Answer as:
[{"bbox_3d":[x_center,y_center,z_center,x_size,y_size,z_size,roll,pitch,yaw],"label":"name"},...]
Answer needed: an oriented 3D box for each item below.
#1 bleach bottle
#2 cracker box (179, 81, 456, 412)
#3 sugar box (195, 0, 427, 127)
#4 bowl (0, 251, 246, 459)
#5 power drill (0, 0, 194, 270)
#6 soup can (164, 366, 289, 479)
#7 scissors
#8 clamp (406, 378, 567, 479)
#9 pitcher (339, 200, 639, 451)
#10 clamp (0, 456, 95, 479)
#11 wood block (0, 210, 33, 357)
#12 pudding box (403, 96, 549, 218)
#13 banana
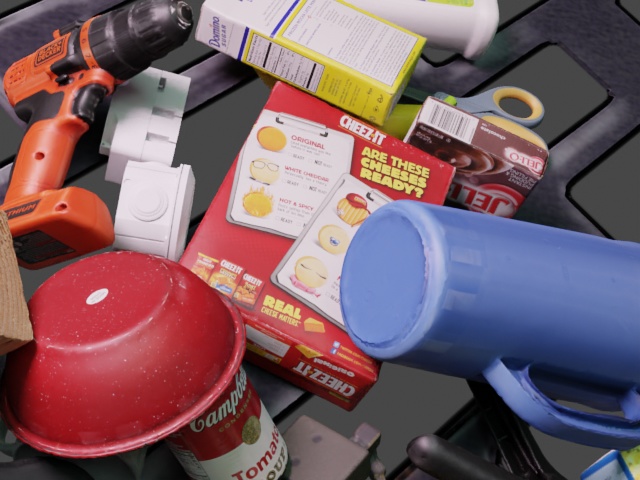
[{"bbox_3d":[0.034,-0.230,0.988,0.250,0.068,0.102,3,59,-13],"label":"bleach bottle"},{"bbox_3d":[-0.005,0.001,0.825,0.164,0.072,0.213,26,54,-3],"label":"cracker box"},{"bbox_3d":[-0.007,-0.170,0.905,0.176,0.048,0.093,24,46,6],"label":"sugar box"},{"bbox_3d":[-0.129,0.056,0.660,0.162,0.055,0.162,-8,36,6],"label":"bowl"},{"bbox_3d":[-0.172,-0.080,0.774,0.057,0.185,0.187,35,49,-41],"label":"power drill"},{"bbox_3d":[-0.069,0.119,0.701,0.068,0.102,0.068,-17,34,12],"label":"soup can"},{"bbox_3d":[0.126,-0.134,0.984,0.202,0.016,0.096,32,54,3],"label":"scissors"},{"bbox_3d":[0.157,0.180,0.768,0.210,0.036,0.164,45,28,-2],"label":"clamp"},{"bbox_3d":[0.140,0.054,0.754,0.242,0.149,0.145,12,94,-34],"label":"pitcher"},{"bbox_3d":[-0.190,0.171,0.621,0.171,0.039,0.120,24,60,-23],"label":"clamp"},{"bbox_3d":[-0.284,0.051,0.620,0.206,0.090,0.090,-24,68,16],"label":"wood block"},{"bbox_3d":[0.121,-0.060,0.892,0.113,0.090,0.039,27,53,0],"label":"pudding box"},{"bbox_3d":[0.021,-0.123,0.933,0.197,0.037,0.069,18,46,-5],"label":"banana"}]
